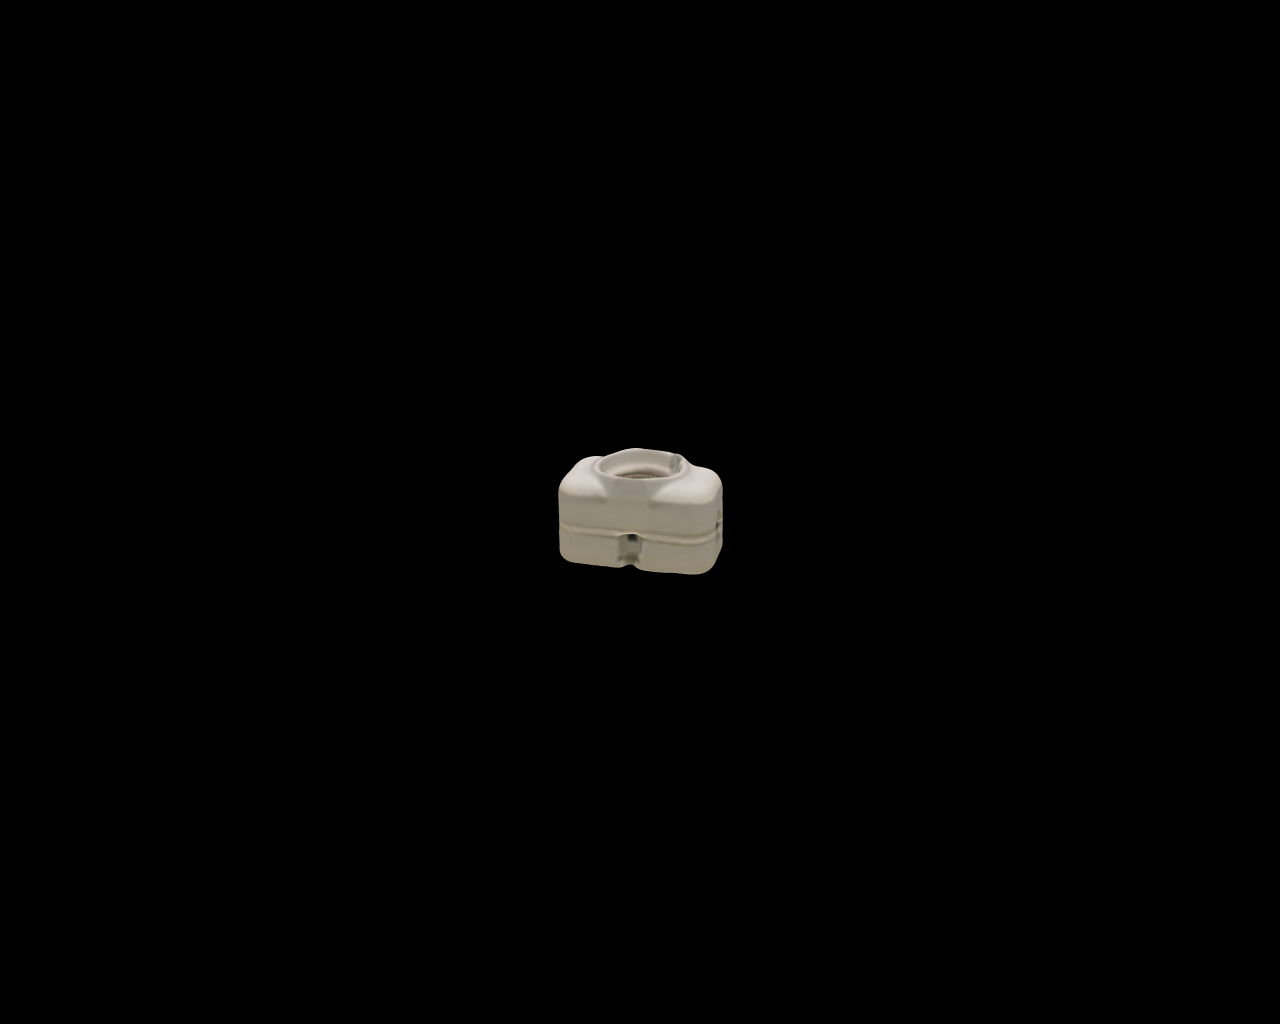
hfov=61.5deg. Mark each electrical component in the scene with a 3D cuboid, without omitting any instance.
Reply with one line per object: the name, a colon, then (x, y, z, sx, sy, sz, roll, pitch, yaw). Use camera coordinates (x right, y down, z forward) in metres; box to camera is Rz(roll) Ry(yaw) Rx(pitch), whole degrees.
electrical component: (0.001, -0.003, 0.650, 0.095, 0.059, 0.054, 6, 24, 14)
